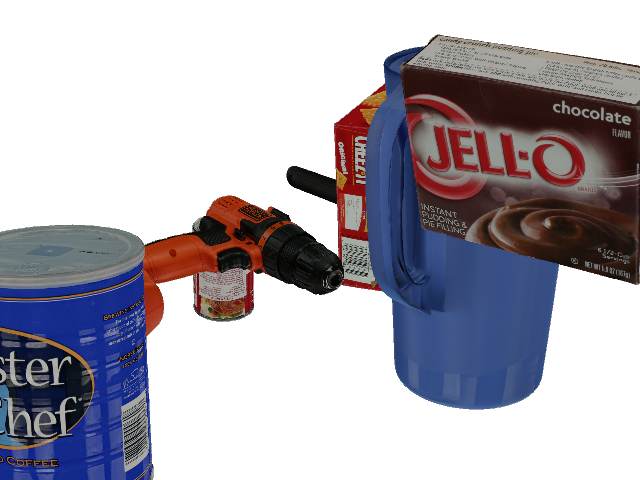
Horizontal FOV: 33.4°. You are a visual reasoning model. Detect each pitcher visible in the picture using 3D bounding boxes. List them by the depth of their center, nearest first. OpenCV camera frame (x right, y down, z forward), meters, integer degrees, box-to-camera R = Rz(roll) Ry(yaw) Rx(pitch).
[{"bbox_3d":[0.100,-0.008,0.734,0.149,0.243,0.145,-1,21,-1],"label":"pitcher"}]

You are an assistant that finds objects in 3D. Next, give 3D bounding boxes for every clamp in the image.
[{"bbox_3d":[0.069,-0.042,1.267,0.164,0.036,0.210,-16,52,-29],"label":"clamp"}]

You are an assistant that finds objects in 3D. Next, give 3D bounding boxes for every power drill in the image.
[{"bbox_3d":[-0.096,0.025,0.933,0.187,0.057,0.185,-19,28,-32],"label":"power drill"}]

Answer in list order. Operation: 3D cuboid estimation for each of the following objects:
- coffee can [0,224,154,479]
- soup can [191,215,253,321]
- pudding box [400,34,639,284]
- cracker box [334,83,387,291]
[{"bbox_3d":[-0.147,0.071,0.598,0.103,0.140,0.103,0,15,0],"label":"coffee can"},{"bbox_3d":[-0.107,0.028,1.174,0.068,0.102,0.068,1,26,-1],"label":"soup can"},{"bbox_3d":[0.094,-0.038,0.471,0.114,0.090,0.039,14,44,32],"label":"pudding box"},{"bbox_3d":[0.087,-0.069,1.044,0.072,0.164,0.213,9,28,24],"label":"cracker box"}]
